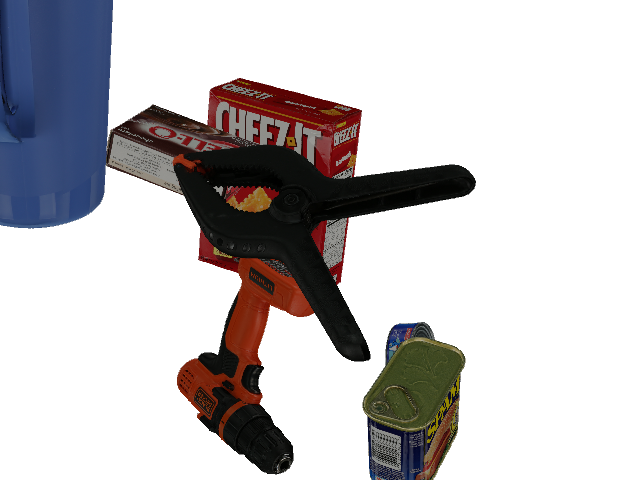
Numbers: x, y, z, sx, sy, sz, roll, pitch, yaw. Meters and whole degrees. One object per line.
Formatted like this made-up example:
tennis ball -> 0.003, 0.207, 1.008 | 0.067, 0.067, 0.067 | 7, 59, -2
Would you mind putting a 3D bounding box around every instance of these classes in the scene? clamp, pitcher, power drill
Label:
clamp -> -0.008, -0.023, 0.743 | 0.210, 0.164, 0.036 | 28, -28, 26
pitcher -> -0.215, -0.131, 0.771 | 0.145, 0.243, 0.148 | 27, 34, 37
power drill -> -0.063, 0.120, 1.085 | 0.057, 0.188, 0.185 | 14, 15, -46

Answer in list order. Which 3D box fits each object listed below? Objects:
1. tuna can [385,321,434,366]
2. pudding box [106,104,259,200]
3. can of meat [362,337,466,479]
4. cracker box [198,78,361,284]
tuna can -> 0.105, 0.137, 1.230 | 0.034, 0.086, 0.086 | -5, -2, 26
pudding box -> -0.119, -0.075, 0.934 | 0.113, 0.039, 0.090 | 19, 24, 8
can of meat -> 0.076, 0.143, 0.862 | 0.057, 0.084, 0.102 | 15, 40, 23
cracker box -> -0.051, -0.059, 1.210 | 0.164, 0.214, 0.072 | 18, 27, 24
